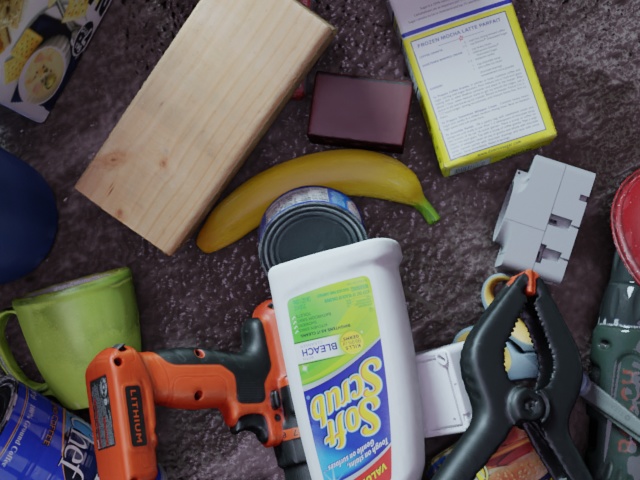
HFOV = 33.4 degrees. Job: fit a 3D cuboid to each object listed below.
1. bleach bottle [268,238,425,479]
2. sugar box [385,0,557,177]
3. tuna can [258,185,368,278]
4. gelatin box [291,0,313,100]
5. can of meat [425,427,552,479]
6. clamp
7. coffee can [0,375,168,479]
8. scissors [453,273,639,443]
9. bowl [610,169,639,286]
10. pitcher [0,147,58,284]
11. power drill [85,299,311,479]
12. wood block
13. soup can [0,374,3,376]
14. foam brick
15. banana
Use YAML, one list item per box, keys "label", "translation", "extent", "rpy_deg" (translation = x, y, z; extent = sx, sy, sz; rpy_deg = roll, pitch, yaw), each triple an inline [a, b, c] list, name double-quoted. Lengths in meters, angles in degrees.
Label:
- label: "bleach bottle"
  translation: [0.036, 0.132, 0.768]
  extent: [0.103, 0.068, 0.251]
  rpy_deg: [-16, 80, 16]
- label: "sugar box"
  translation: [0.115, -0.148, 0.850]
  extent: [0.093, 0.048, 0.176]
  rpy_deg: [-17, 82, 2]
- label: "tuna can"
  translation: [-0.005, 0.001, 0.832]
  extent: [0.086, 0.034, 0.086]
  rpy_deg: [-2, 120, -3]
- label: "gelatin box"
  translation: [-0.046, -0.161, 0.866]
  extent: [0.073, 0.030, 0.089]
  rpy_deg: [4, 87, 4]
- label: "can of meat"
  translation: [0.142, 0.185, 0.805]
  extent: [0.102, 0.057, 0.084]
  rpy_deg: [-23, 64, -15]
- label: "clamp"
  translation: [0.133, 0.124, 0.755]
  extent: [0.164, 0.036, 0.210]
  rpy_deg: [3, 74, -18]
- label: "coffee can"
  translation: [-0.199, 0.179, 0.792]
  extent: [0.140, 0.103, 0.103]
  rpy_deg: [38, 89, -24]
- label: "scissors"
  translation: [0.174, 0.113, 0.807]
  extent: [0.096, 0.016, 0.202]
  rpy_deg: [-41, 60, 15]
- label: "bowl"
  translation: [0.300, -0.009, 0.785]
  extent: [0.162, 0.055, 0.162]
  rpy_deg: [7, 55, -11]
- label: "pitcher"
  translation: [-0.277, -0.034, 0.764]
  extent: [0.145, 0.243, 0.149]
  rpy_deg: [22, 88, 4]
- label: "power drill"
  translation: [-0.072, 0.139, 0.792]
  extent: [0.187, 0.057, 0.184]
  rpy_deg: [-3, 73, -34]
- label: "wood block"
  translation: [-0.083, -0.101, 0.810]
  extent: [0.090, 0.091, 0.206]
  rpy_deg: [36, 101, -3]
- label: "soup can"
  translation: [-0.287, 0.157, 0.842]
  extent: [0.068, 0.068, 0.102]
  rpy_deg: [3, 87, 3]
- label: "foam brick"
  translation: [0.033, -0.100, 0.847]
  extent: [0.078, 0.053, 0.051]
  rpy_deg: [7, 87, 5]
- label: "banana"
  translation: [-0.005, -0.035, 0.853]
  extent: [0.198, 0.037, 0.069]
  rpy_deg: [-7, 87, 3]
